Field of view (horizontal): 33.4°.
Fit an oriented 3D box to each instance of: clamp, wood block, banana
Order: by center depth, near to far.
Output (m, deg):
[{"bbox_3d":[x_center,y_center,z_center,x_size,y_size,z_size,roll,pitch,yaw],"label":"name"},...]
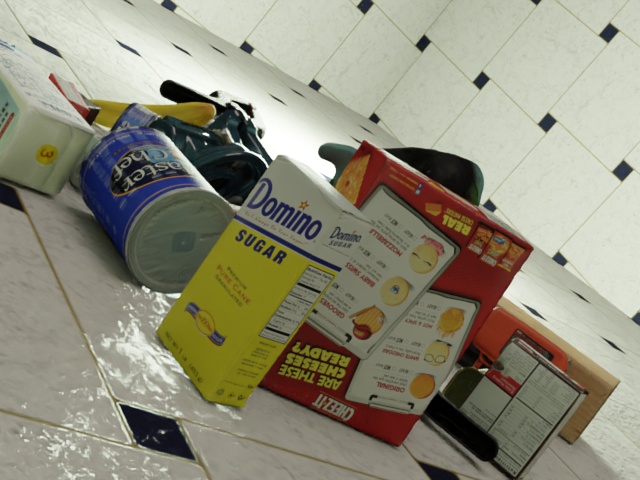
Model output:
[{"bbox_3d":[0.104,0.156,1.047,0.120,0.039,0.171,38,7,-23],"label":"clamp"},{"bbox_3d":[-0.215,-0.155,1.332,0.198,0.037,0.069,4,-3,15],"label":"banana"},{"bbox_3d":[0.269,0.157,1.365,0.206,0.091,0.090,37,12,18],"label":"wood block"},{"bbox_3d":[-0.114,-0.157,1.436,0.164,0.036,0.209,42,16,8],"label":"clamp"}]

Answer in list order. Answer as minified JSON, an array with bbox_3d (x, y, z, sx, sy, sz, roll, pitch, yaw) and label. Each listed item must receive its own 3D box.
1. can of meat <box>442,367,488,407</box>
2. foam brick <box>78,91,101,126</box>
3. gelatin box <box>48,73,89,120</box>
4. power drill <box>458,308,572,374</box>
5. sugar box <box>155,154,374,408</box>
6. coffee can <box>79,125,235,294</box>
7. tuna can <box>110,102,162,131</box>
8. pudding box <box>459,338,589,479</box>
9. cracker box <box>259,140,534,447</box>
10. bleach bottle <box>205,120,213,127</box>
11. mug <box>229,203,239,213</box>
[{"bbox_3d":[0.188,0.180,1.131,0.102,0.057,0.083,38,10,22],"label":"can of meat"},{"bbox_3d":[-0.290,-0.141,1.180,0.053,0.051,0.078,35,11,9],"label":"foam brick"},{"bbox_3d":[-0.273,-0.123,1.090,0.030,0.073,0.089,25,14,-34],"label":"gelatin box"},{"bbox_3d":[0.209,0.133,1.241,0.184,0.057,0.187,35,-10,11],"label":"power drill"},{"bbox_3d":[-0.045,0.030,0.807,0.048,0.176,0.093,21,17,-46],"label":"sugar box"},{"bbox_3d":[-0.149,-0.030,0.967,0.102,0.103,0.140,24,14,-39],"label":"coffee can"},{"bbox_3d":[-0.211,-0.108,1.172,0.034,0.086,0.086,31,11,-2],"label":"tuna can"},{"bbox_3d":[0.196,0.167,1.061,0.090,0.113,0.039,39,10,22],"label":"pudding box"},{"bbox_3d":[0.052,0.048,0.908,0.164,0.214,0.072,28,11,-24],"label":"cracker box"},{"bbox_3d":[-0.077,-0.077,1.477,0.251,0.068,0.102,35,14,-2],"label":"bleach bottle"},{"bbox_3d":[-0.088,0.001,1.034,0.081,0.093,0.117,17,29,-38],"label":"mug"}]
